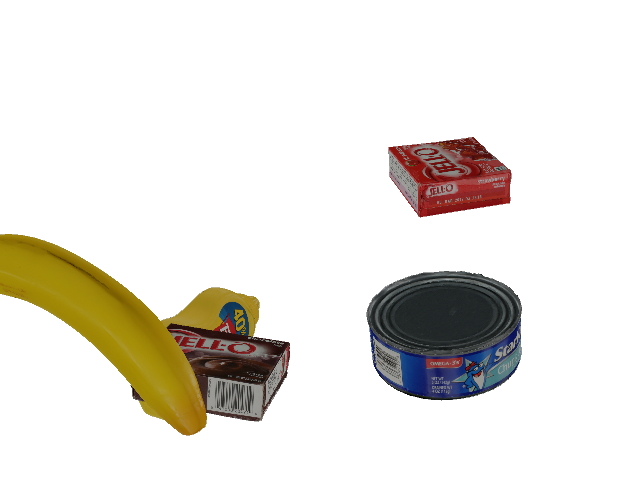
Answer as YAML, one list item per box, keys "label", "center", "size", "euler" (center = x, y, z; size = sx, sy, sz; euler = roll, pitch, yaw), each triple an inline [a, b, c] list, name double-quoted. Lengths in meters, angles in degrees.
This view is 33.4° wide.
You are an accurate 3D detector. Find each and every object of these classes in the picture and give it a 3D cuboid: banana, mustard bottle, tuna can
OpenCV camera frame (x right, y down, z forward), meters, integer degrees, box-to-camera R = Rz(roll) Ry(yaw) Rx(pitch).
- label: "banana"
  center: [-0.146, 0.044, 0.634]
  size: [0.198, 0.070, 0.037]
  euler: [25, 27, 13]
- label: "mustard bottle"
  center: [-0.118, 0.103, 1.112]
  size: [0.058, 0.096, 0.191]
  euler: [11, 25, 24]
- label: "tuna can"
  center: [0.070, 0.052, 0.600]
  size: [0.086, 0.034, 0.086]
  euler: [-6, 27, 3]

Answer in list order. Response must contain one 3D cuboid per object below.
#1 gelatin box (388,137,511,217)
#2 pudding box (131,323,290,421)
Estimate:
- label: "gelatin box"
  center: [0.099, -0.052, 0.830]
  size: [0.073, 0.030, 0.089]
  euler: [-8, 24, -9]
- label: "pudding box"
  center: [-0.090, 0.108, 0.894]
  size: [0.113, 0.039, 0.090]
  euler: [10, 20, 9]
